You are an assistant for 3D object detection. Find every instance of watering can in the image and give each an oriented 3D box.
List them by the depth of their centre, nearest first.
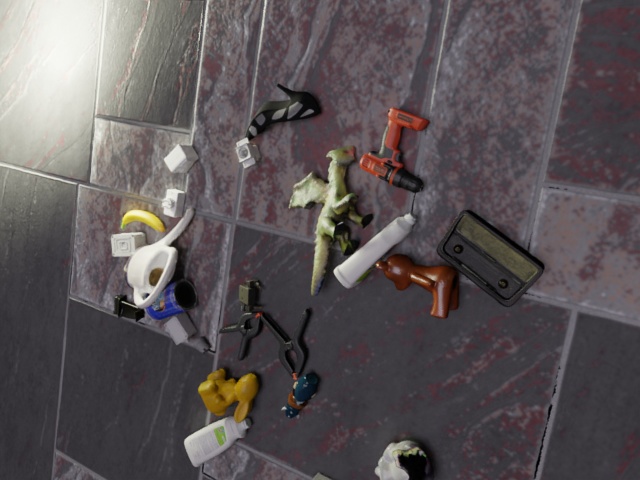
[{"bbox_3d":[-0.526,0.054,1.683,0.224,0.102,0.353,2,65,45],"label":"watering can"}]

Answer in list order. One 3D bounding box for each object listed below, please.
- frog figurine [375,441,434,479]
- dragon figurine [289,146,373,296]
[{"bbox_3d":[0.222,0.606,1.360,0.138,0.125,0.156,40,147,10],"label":"frog figurine"},{"bbox_3d":[0.004,-0.072,1.434,0.246,0.122,0.406,42,109,37],"label":"dragon figurine"}]
